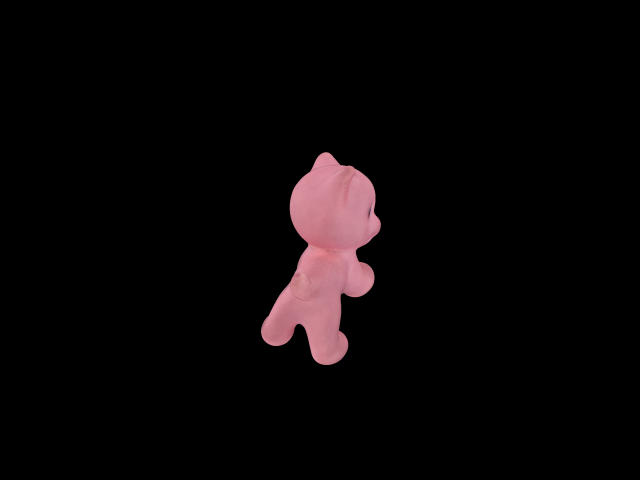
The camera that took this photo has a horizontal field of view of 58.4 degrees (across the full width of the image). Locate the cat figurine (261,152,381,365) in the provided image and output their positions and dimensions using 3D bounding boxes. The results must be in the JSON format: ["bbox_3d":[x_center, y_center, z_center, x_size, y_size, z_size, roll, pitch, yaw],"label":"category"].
[{"bbox_3d":[0.004,0.001,0.400,0.067,0.118,0.128,13,47,13],"label":"cat figurine"}]
